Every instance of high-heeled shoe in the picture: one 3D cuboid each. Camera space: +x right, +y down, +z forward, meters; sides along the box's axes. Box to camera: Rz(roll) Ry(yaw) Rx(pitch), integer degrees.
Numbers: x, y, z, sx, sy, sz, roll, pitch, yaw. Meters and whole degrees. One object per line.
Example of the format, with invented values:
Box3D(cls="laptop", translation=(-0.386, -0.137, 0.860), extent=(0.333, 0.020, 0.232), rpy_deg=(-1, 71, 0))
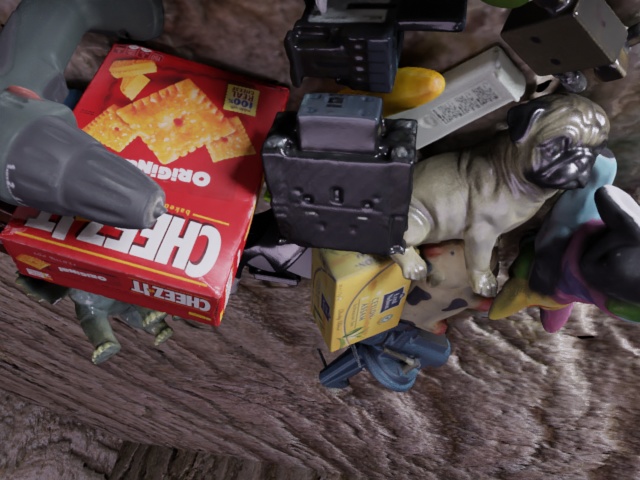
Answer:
Box3D(cls="high-heeled shoe", translation=(-0.102, -0.020, 0.544), extent=(0.145, 0.086, 0.249), rpy_deg=(40, 121, -21))

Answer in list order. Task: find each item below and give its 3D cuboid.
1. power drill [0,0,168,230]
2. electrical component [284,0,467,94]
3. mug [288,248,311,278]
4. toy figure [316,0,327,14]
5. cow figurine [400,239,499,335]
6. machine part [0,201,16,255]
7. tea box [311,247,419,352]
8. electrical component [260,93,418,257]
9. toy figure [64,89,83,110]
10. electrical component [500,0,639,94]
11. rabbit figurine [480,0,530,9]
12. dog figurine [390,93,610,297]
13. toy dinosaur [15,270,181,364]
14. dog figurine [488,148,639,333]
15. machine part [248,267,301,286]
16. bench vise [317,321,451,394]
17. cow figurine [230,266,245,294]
Box3D(cls="power drill", translation=(-0.187, -0.115, 0.390), extent=(0.232, 0.207, 0.086), rpy_deg=(14, 155, 5))
Box3D(cls="electrical component", translation=(0.040, -0.145, 0.378), extent=(0.119, 0.075, 0.047), rpy_deg=(4, 147, 11))
Box3D(cls="mug", translation=(-0.001, -0.002, 0.637), extent=(0.109, 0.081, 0.107), rpy_deg=(-36, 140, 16))
Box3D(cls="toy figure", translation=(-0.031, -0.204, 0.325), extent=(0.154, 0.058, 0.064), rpy_deg=(25, 154, -28))
Box3D(cls="cow figurine", translation=(0.143, 0.045, 0.644), extent=(0.127, 0.085, 0.195), rpy_deg=(15, 151, -16))
Box3D(cls="machine part", translation=(-0.448, -0.028, 0.779), extent=(0.179, 0.056, 0.179), rpy_deg=(11, 149, 7))
Box3D(cls="tea box", translation=(0.044, 0.051, 0.610), extent=(0.098, 0.068, 0.169), rpy_deg=(-19, 147, -12))
Box3D(cls="electrical component", translation=(0.017, -0.051, 0.421), extent=(0.115, 0.058, 0.134), rpy_deg=(3, 136, 9))
Box3D(cls="toy figure", translation=(-0.284, -0.114, 0.552), extent=(0.180, 0.089, 0.082), rpy_deg=(-4, 132, 12))
Box3D(cls="electrical component", translation=(0.173, -0.144, 0.359), extent=(0.102, 0.045, 0.078), rpy_deg=(30, 174, -22))
Box3D(cls="rabbit figurine", translation=(0.134, -0.176, 0.242), extent=(0.170, 0.121, 0.159), rpy_deg=(-18, 131, 38))
Box3D(cls="dog figurine", translation=(0.131, -0.061, 0.476), extent=(0.172, 0.121, 0.190), rpy_deg=(11, 135, -3))
Box3D(cls="toy dinosaur", translation=(-0.296, 0.066, 0.801), extent=(0.192, 0.131, 0.404), rpy_deg=(53, 176, 7))
Box3D(cls="dog figurine", translation=(0.248, 0.036, 0.503), extent=(0.108, 0.192, 0.219), rpy_deg=(11, 135, -8))
Box3D(cls="machine part", translation=(-0.062, 0.025, 0.733), extent=(0.084, 0.039, 0.138), rpy_deg=(17, 151, 4))
Box3D(cls="bench vise", translation=(0.074, 0.174, 0.824), extent=(0.223, 0.129, 0.240), rpy_deg=(14, 136, -40))
Box3D(cls="cow figurine", translation=(-0.176, 0.007, 0.716), extent=(0.167, 0.068, 0.098), rpy_deg=(20, 149, -11))
